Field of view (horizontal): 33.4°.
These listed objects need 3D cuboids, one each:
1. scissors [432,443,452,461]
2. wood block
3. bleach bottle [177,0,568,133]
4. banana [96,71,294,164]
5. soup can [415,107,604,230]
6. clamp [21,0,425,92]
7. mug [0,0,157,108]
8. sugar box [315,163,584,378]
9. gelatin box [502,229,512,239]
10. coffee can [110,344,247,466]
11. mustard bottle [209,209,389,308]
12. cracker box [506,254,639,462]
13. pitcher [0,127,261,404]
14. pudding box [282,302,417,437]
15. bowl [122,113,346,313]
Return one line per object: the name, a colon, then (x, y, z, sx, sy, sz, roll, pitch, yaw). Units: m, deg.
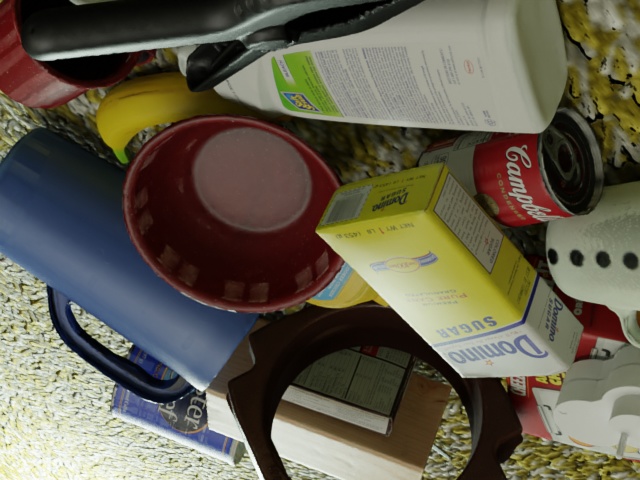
scissors: (0.069, 0.160, 1.057, 0.201, 0.016, 0.096, 30, 148, -9)
wood block: (0.007, 0.157, 0.994, 0.206, 0.090, 0.090, 19, 146, 10)
bleach bottle: (0.016, -0.117, 0.649, 0.251, 0.068, 0.102, 6, 142, 31)
banana: (-0.107, -0.097, 0.788, 0.198, 0.037, 0.069, -6, 156, 42)
soup can: (0.119, -0.041, 0.683, 0.102, 0.068, 0.068, -12, 133, 45)
clamp: (-0.029, -0.118, 0.573, 0.210, 0.036, 0.164, -10, 177, 19)
mug: (-0.170, -0.137, 0.733, 0.117, 0.093, 0.082, 1, 170, -37)
sugar box: (0.087, 0.027, 0.696, 0.094, 0.048, 0.176, -10, 133, 45)
gelatin box: (0.084, -0.012, 0.783, 0.089, 0.030, 0.073, 38, 147, -21)
coffee can: (-0.133, 0.162, 1.114, 0.140, 0.102, 0.103, 21, 148, 7)
mustard bottle: (-0.005, 0.001, 0.829, 0.191, 0.058, 0.096, 27, 121, -5)
cracker box: (0.250, 0.099, 0.794, 0.214, 0.072, 0.164, 11, 144, 22)
pitcher: (-0.167, 0.020, 0.900, 0.242, 0.149, 0.145, 32, 152, -5)
pudding box: (0.024, 0.112, 0.947, 0.113, 0.090, 0.039, 17, 147, 12)
bowl: (-0.053, -0.028, 0.750, 0.162, 0.055, 0.162, 5, 124, 7)
